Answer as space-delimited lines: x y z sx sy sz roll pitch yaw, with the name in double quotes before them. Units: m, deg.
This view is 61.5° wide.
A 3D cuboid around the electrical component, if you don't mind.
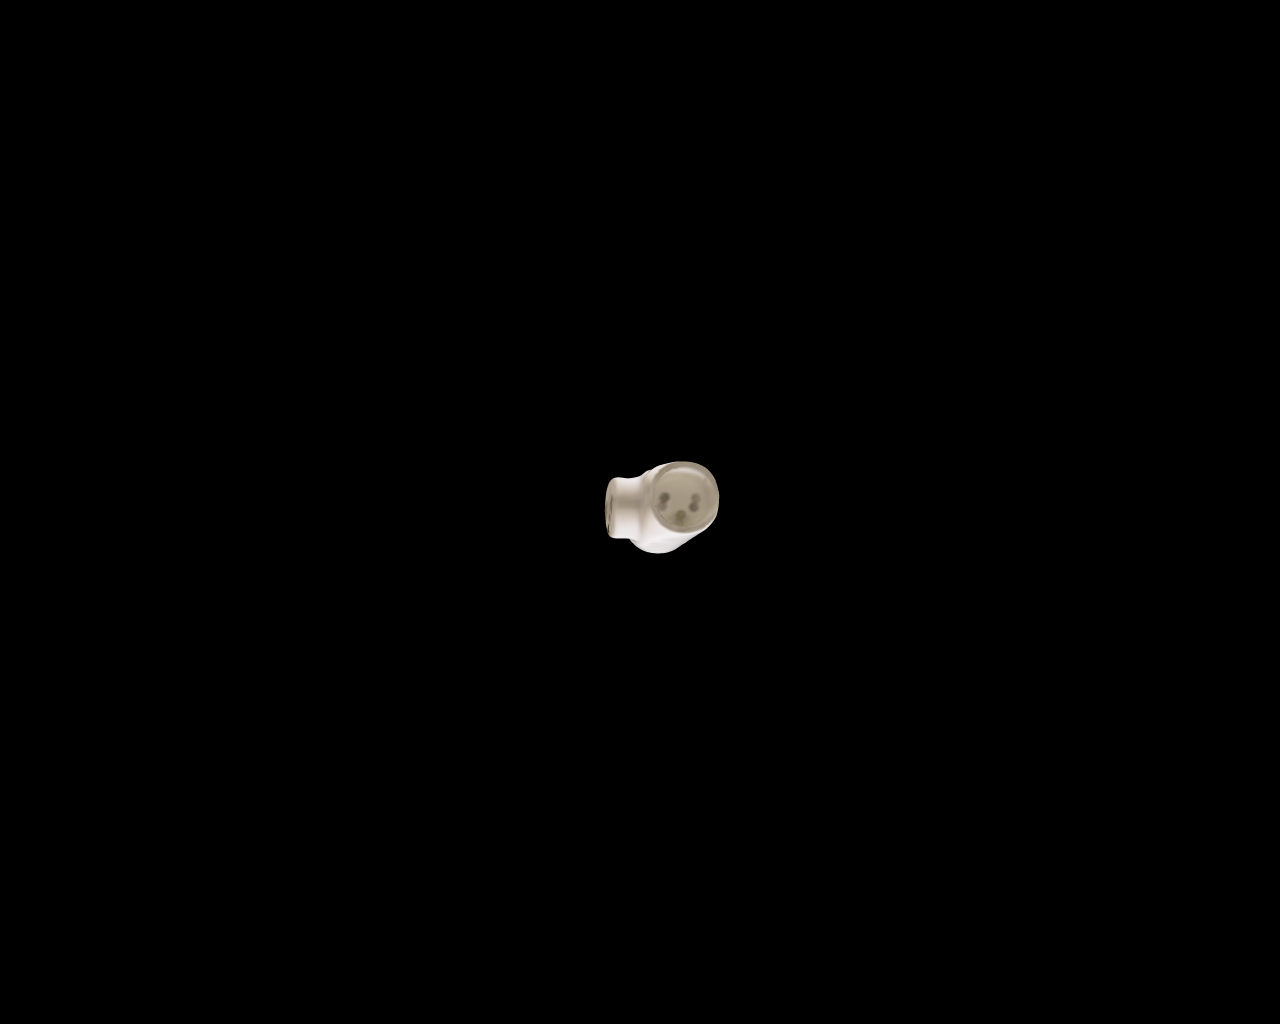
"electrical component" 0.001 -0.003 0.650 0.079 0.044 0.077 2 -12 -11
